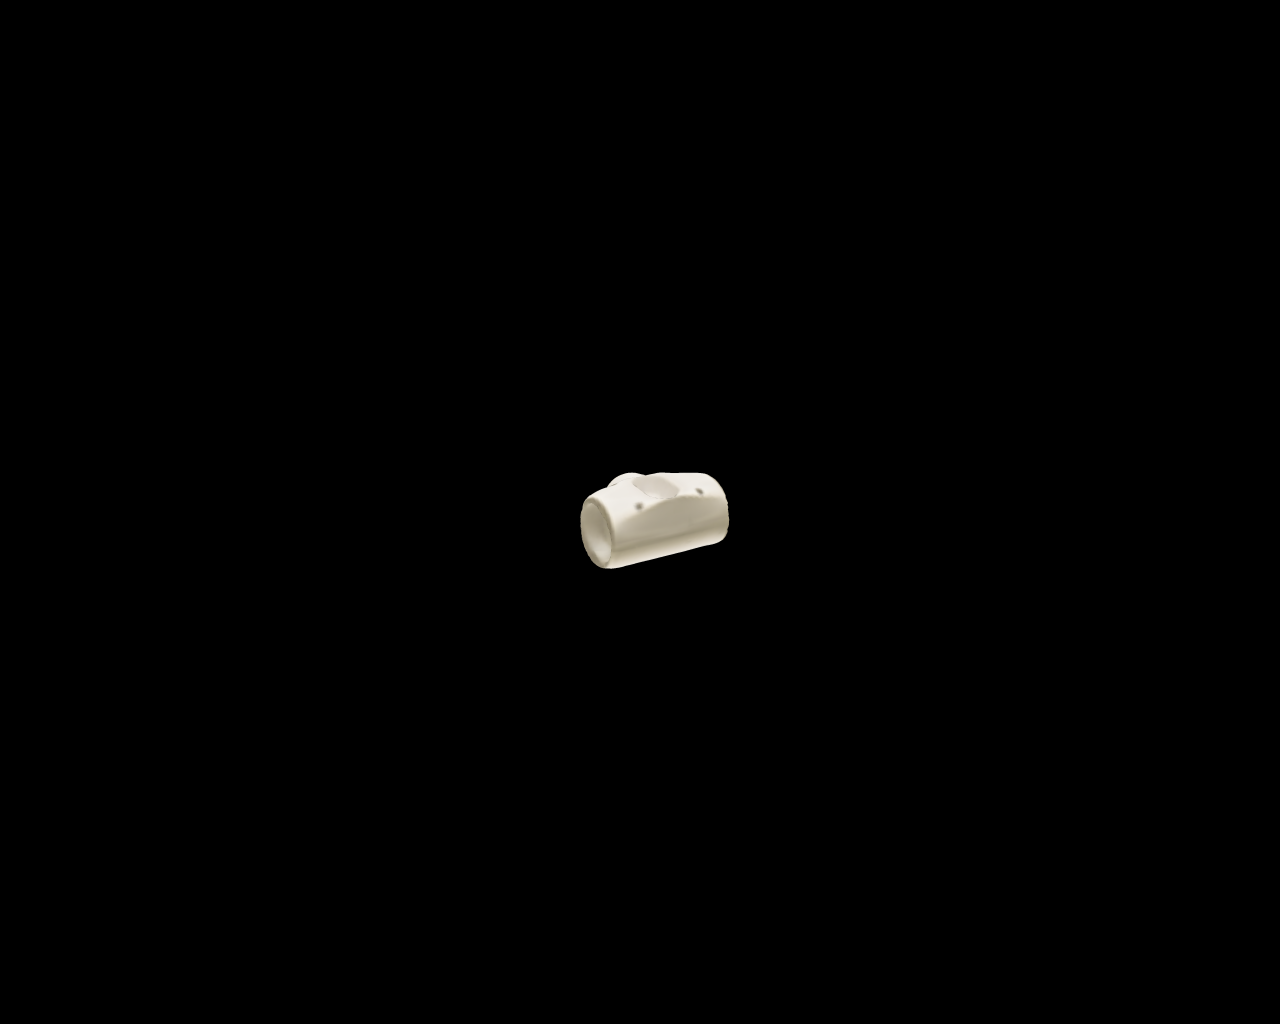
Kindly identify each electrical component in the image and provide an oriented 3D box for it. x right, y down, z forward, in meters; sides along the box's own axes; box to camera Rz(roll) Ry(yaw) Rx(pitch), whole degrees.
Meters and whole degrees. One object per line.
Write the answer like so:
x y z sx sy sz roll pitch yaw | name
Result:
0.001 -0.003 0.650 0.077 0.043 0.079 -12 28 -25 | electrical component
